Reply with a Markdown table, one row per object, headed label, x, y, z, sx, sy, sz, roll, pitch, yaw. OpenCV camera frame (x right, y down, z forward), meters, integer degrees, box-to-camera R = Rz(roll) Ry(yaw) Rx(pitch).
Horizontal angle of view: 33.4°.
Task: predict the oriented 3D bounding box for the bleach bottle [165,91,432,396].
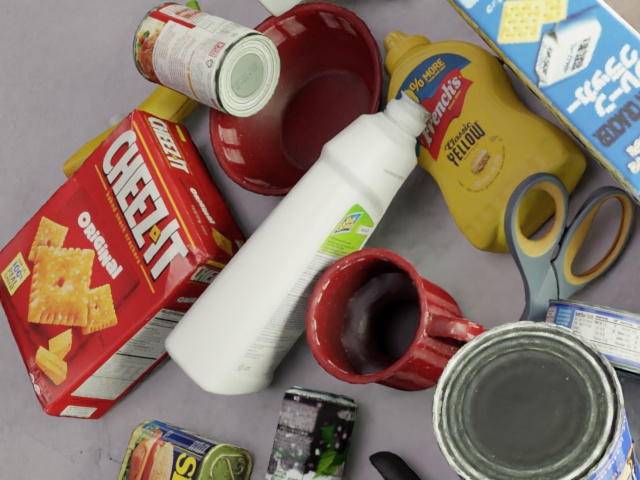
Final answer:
| label | x | y | z | sx | sy | sz | roll | pitch | yaw |
| --- | --- | --- | --- | --- | --- | --- | --- | --- | --- |
| bleach bottle | -0.005 | 0.001 | 0.777 | 0.068 | 0.102 | 0.251 | 44 | 104 | 21 |

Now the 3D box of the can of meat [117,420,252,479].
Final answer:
| label | x | y | z | sx | sy | sz | roll | pitch | yaw |
| --- | --- | --- | --- | --- | --- | --- | --- | --- | --- |
| can of meat | -0.110 | 0.196 | 0.821 | 0.084 | 0.057 | 0.102 | 12 | 81 | 37 |

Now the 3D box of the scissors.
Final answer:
| label | x | y | z | sx | sy | sz | roll | pitch | yaw |
| --- | --- | --- | --- | --- | --- | --- | --- | --- | --- |
| scissors | 0.131 | 0.042 | 0.706 | 0.202 | 0.096 | 0.016 | -55 | 17 | 4 |

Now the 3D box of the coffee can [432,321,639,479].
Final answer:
| label | x | y | z | sx | sy | sz | roll | pitch | yaw |
| --- | --- | --- | --- | --- | --- | --- | --- | --- | --- |
| coffee can | 0.131 | 0.123 | 0.624 | 0.103 | 0.140 | 0.103 | -10 | 57 | 16 |

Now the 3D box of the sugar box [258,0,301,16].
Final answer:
| label | x | y | z | sx | sy | sz | roll | pitch | yaw |
| --- | --- | --- | --- | --- | --- | --- | --- | --- | --- |
| sugar box | -0.025 | -0.266 | 0.888 | 0.093 | 0.048 | 0.176 | -35 | 41 | 20 |

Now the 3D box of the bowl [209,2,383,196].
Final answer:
| label | x | y | z | sx | sy | sz | roll | pitch | yaw |
| --- | --- | --- | --- | --- | --- | --- | --- | --- | --- |
| bowl | -0.009 | -0.105 | 0.852 | 0.162 | 0.055 | 0.162 | -11 | 69 | 30 |

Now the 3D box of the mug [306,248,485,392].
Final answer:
| label | x | y | z | sx | sy | sz | roll | pitch | yaw |
| --- | --- | --- | --- | --- | --- | --- | --- | --- | --- |
| mug | 0.060 | 0.061 | 0.739 | 0.117 | 0.081 | 0.093 | 0 | 75 | 33 |

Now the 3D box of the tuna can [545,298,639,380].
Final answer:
| label | x | y | z | sx | sy | sz | roll | pitch | yaw |
| --- | --- | --- | --- | --- | --- | --- | --- | --- | --- |
| tuna can | 0.180 | 0.063 | 0.660 | 0.086 | 0.086 | 0.034 | 12 | 83 | 34 |

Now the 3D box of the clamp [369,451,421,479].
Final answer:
| label | x | y | z | sx | sy | sz | roll | pitch | yaw |
| --- | --- | --- | --- | --- | --- | --- | --- | --- | --- |
| clamp | 0.083 | 0.222 | 0.699 | 0.172 | 0.039 | 0.120 | 19 | 85 | 36 |

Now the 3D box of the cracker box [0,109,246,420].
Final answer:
| label | x | y | z | sx | sy | sz | roll | pitch | yaw |
| --- | --- | --- | --- | --- | --- | --- | --- | --- | --- |
| cracker box | -0.173 | 0.023 | 0.892 | 0.214 | 0.072 | 0.164 | -43 | 59 | 22 |

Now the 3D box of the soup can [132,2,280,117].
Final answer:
| label | x | y | z | sx | sy | sz | roll | pitch | yaw |
| --- | --- | --- | --- | --- | --- | --- | --- | --- | --- |
| soup can | -0.089 | -0.142 | 0.839 | 0.102 | 0.068 | 0.068 | 26 | 90 | 36 |

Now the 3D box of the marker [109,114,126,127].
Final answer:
| label | x | y | z | sx | sy | sz | roll | pitch | yaw |
| --- | --- | --- | --- | --- | --- | --- | --- | --- | --- |
| marker | -0.153 | -0.073 | 0.956 | 0.020 | 0.020 | 0.121 | -50 | 56 | 9 |

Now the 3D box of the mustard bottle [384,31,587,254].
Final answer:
| label | x | y | z | sx | sy | sz | roll | pitch | yaw |
| --- | --- | --- | --- | --- | --- | --- | --- | --- | --- |
| mustard bottle | 0.101 | -0.088 | 0.773 | 0.096 | 0.058 | 0.192 | -52 | 53 | 26 |

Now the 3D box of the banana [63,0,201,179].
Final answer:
| label | x | y | z | sx | sy | sz | roll | pitch | yaw |
| --- | --- | --- | --- | --- | --- | --- | --- | --- | --- |
| banana | -0.145 | -0.121 | 0.943 | 0.070 | 0.037 | 0.197 | 30 | 79 | 38 |
